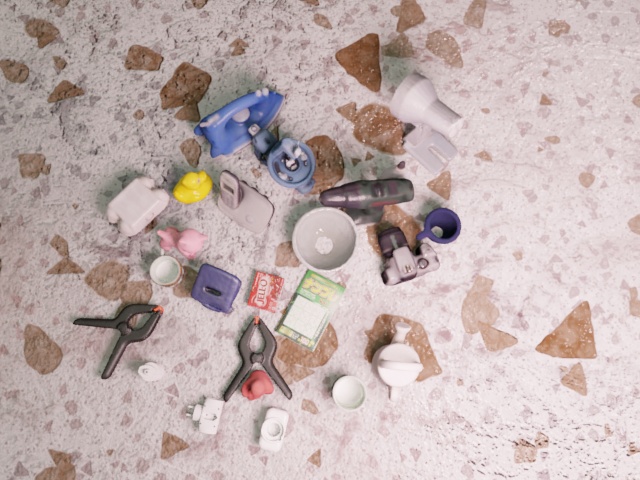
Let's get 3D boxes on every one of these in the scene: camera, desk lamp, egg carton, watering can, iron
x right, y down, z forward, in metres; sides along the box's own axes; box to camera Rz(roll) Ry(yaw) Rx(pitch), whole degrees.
[{"bbox_3d":[0.210,0.031,1.422,0.143,0.101,0.137,-19,79,-6],"label":"camera"},{"bbox_3d":[0.271,-0.294,1.437,0.203,0.213,0.118,44,80,7],"label":"desk lamp"},{"bbox_3d":[-0.458,-0.086,1.438,0.107,0.069,0.150,41,80,7],"label":"egg carton"},{"bbox_3d":[0.178,0.281,1.319,0.101,0.194,0.173,-13,79,-5],"label":"watering can"},{"bbox_3d":[-0.199,-0.327,1.463,0.258,0.141,0.118,-36,81,-9],"label":"iron"}]

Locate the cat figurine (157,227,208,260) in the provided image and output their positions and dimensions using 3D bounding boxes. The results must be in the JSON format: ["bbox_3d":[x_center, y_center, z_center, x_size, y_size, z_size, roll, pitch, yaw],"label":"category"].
[{"bbox_3d":[-0.337,0.000,1.400,0.127,0.118,0.067,18,78,2],"label":"cat figurine"}]

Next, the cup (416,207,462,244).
[{"bbox_3d":[0.288,-0.021,1.439,0.118,0.095,0.091,-25,80,-7],"label":"cup"}]

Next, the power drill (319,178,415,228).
[{"bbox_3d":[0.107,-0.092,1.390,0.229,0.208,0.075,-11,78,-4],"label":"power drill"}]

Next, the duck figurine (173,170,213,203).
[{"bbox_3d":[-0.326,-0.141,1.447,0.104,0.086,0.077,-30,80,-8],"label":"duck figurine"}]

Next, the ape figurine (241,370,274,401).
[{"bbox_3d":[-0.146,0.345,1.346,0.078,0.092,0.076,13,78,1],"label":"ape figurine"}]

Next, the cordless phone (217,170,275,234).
[{"bbox_3d":[-0.184,-0.098,1.392,0.147,0.185,0.094,31,79,5],"label":"cordless phone"}]

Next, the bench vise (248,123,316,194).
[{"bbox_3d":[-0.103,-0.208,1.401,0.207,0.220,0.121,26,78,4],"label":"bench vise"}]

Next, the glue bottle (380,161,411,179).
[{"bbox_3d":[0.194,-0.163,1.426,0.078,0.173,0.037,18,78,2],"label":"glue bottle"}]

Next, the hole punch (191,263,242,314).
[{"bbox_3d":[-0.251,0.120,1.391,0.108,0.091,0.101,23,78,3],"label":"hole punch"}]

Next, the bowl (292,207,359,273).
[{"bbox_3d":[0.013,0.005,1.434,0.167,0.075,0.167,0,78,-2],"label":"bowl"}]
